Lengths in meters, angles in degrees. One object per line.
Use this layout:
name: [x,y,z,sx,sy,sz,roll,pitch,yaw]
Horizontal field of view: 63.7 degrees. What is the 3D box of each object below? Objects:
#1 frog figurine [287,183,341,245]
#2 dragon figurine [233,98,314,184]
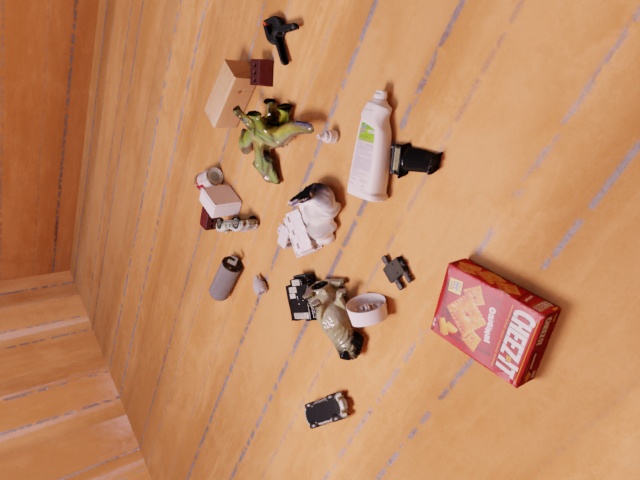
frog figurine: [0.004,-0.069,1.379,0.136,0.125,0.158,-21,116,43]
dragon figurine: [-0.142,-0.280,1.530,0.415,0.123,0.237,35,139,45]
